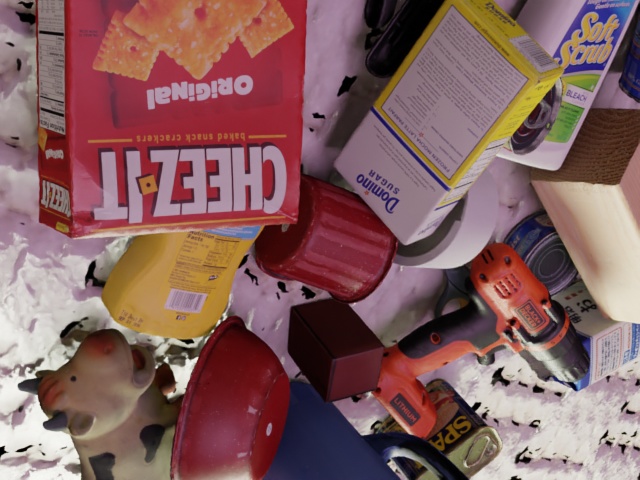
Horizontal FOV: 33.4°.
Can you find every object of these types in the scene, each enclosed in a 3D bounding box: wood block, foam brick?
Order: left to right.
[{"bbox_3d":[0.012,0.096,0.934,0.051,0.078,0.053,-12,128,-26],"label":"foam brick"},{"bbox_3d":[0.283,-0.018,0.987,0.206,0.090,0.090,53,58,-38],"label":"wood block"}]

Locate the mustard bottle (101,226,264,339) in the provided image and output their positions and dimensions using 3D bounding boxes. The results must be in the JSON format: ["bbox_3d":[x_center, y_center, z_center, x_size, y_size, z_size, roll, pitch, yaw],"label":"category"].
[{"bbox_3d":[-0.087,-0.018,0.803,0.096,0.058,0.192,13,113,-39],"label":"mustard bottle"}]

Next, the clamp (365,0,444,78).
[{"bbox_3d":[0.110,-0.221,0.753,0.210,0.036,0.164,-48,171,-15],"label":"clamp"}]

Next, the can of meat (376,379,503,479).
[{"bbox_3d":[0.116,0.201,1.069,0.102,0.084,0.057,-37,133,-5],"label":"can of meat"}]

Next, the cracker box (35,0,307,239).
[{"bbox_3d":[-0.093,-0.114,0.683,0.163,0.072,0.214,-5,103,-30],"label":"cracker box"}]

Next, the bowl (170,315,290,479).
[{"bbox_3d":[-0.065,0.146,0.870,0.162,0.055,0.162,13,90,-76],"label":"bowl"}]

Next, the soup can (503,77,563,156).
[{"bbox_3d":[0.127,-0.116,0.831,0.068,0.102,0.068,-32,137,-35],"label":"soup can"}]

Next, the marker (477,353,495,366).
[{"bbox_3d":[0.165,0.080,1.060,0.020,0.020,0.121,-21,130,-19],"label":"marker"}]

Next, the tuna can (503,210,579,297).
[{"bbox_3d":[0.217,0.016,1.039,0.086,0.034,0.086,-17,128,-23],"label":"tuna can"}]

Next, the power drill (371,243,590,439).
[{"bbox_3d":[0.146,0.109,1.004,0.188,0.057,0.184,-36,120,9],"label":"power drill"}]

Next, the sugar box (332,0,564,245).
[{"bbox_3d":[0.090,-0.089,0.792,0.048,0.093,0.176,-22,155,-46],"label":"sugar box"}]

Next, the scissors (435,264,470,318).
[{"bbox_3d":[0.143,0.024,0.992,0.096,0.016,0.202,-8,128,0],"label":"scissors"}]

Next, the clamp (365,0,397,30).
[{"bbox_3d":[0.044,-0.239,0.746,0.120,0.039,0.172,13,115,-44],"label":"clamp"}]

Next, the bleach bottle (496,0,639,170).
[{"bbox_3d":[0.207,-0.185,0.873,0.102,0.068,0.251,10,113,-36],"label":"bleach bottle"}]

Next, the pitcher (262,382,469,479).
[{"bbox_3d":[0.024,0.228,0.919,0.149,0.243,0.145,9,116,-37],"label":"pitcher"}]

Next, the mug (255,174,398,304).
[{"bbox_3d":[-0.006,0.001,0.859,0.081,0.093,0.117,20,145,-35],"label":"mug"}]

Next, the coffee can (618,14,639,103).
[{"bbox_3d":[0.326,-0.188,0.917,0.102,0.103,0.140,-9,125,-27],"label":"coffee can"}]
